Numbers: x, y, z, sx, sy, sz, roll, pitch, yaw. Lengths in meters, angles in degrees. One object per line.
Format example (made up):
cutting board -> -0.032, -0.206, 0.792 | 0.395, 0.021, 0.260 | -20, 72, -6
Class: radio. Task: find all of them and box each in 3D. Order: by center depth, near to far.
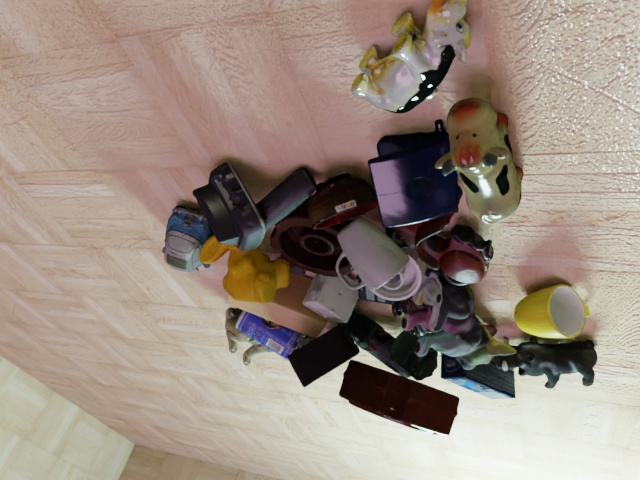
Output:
radio -> 0.006, 0.241, 1.118 | 0.073, 0.131, 0.229 | 59, 172, 10

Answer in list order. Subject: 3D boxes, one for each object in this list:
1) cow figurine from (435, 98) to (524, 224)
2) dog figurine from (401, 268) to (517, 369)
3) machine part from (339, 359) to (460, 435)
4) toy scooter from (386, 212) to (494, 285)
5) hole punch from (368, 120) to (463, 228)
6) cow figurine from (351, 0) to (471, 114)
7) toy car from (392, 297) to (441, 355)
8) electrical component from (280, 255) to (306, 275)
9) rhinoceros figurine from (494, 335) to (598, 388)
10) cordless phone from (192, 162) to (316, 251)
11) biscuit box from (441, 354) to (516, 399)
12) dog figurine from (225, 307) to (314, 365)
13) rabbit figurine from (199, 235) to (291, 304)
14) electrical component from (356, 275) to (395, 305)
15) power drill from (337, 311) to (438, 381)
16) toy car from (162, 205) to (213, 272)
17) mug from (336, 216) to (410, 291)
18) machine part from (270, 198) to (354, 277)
cow figurine -> 0.203, -0.096, 0.675 | 0.086, 0.127, 0.194 | -6, 140, 27
dog figurine -> 0.272, 0.154, 0.999 | 0.219, 0.109, 0.191 | 12, 111, -23
machine part -> 0.156, 0.315, 1.073 | 0.201, 0.087, 0.201 | 28, 166, -29
toy scooter -> 0.203, -0.002, 0.851 | 0.184, 0.075, 0.135 | 28, 143, -4
hole punch -> 0.130, -0.083, 0.742 | 0.116, 0.092, 0.142 | -2, 119, 26
cow figurine -> 0.120, -0.207, 0.615 | 0.098, 0.068, 0.167 | 29, 148, -23
toy car -> 0.215, 0.178, 1.110 | 0.089, 0.053, 0.201 | -1, 142, 33
electrical component -> -0.053, 0.043, 1.082 | 0.094, 0.021, 0.063 | 6, 143, 21
rhinoceros figurine -> 0.442, 0.236, 1.056 | 0.190, 0.073, 0.112 | -10, 137, 35
cordless phone -> -0.105, -0.083, 0.892 | 0.184, 0.146, 0.088 | -36, 161, 18
biscuit box -> 0.340, 0.288, 1.150 | 0.202, 0.063, 0.059 | 29, 147, -35
dog figurine -> -0.117, 0.213, 1.299 | 0.191, 0.121, 0.172 | -14, 139, 20
rabbit figurine -> -0.142, 0.020, 1.024 | 0.163, 0.122, 0.173 | 7, 117, 31
electrical component -> 0.113, 0.094, 1.049 | 0.075, 0.048, 0.119 | 10, 143, 14
power drill -> 0.136, 0.217, 1.122 | 0.232, 0.086, 0.207 | 40, 161, -13
toy car -> -0.263, 0.010, 1.072 | 0.109, 0.103, 0.161 | 19, 147, -1
mug -> 0.071, 0.022, 0.865 | 0.109, 0.081, 0.107 | -37, 91, 23
machine part -> -0.002, -0.003, 0.965 | 0.179, 0.056, 0.179 | 13, 146, 9
